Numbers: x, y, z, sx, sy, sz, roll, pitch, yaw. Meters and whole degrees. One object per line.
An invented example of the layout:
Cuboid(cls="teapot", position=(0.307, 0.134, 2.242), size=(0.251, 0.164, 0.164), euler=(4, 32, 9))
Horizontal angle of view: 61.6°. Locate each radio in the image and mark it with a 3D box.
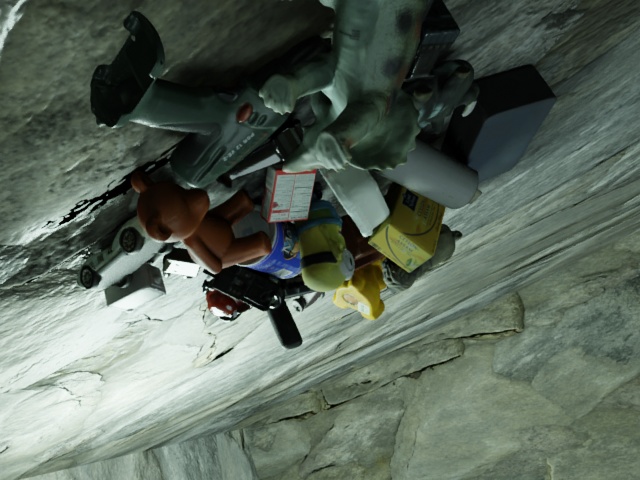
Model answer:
Cuboid(cls="radio", position=(0.288, -0.180, 0.898), size=(0.131, 0.073, 0.229), euler=(-20, 159, -7))

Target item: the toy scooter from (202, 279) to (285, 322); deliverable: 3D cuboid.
Cuboid(cls="toy scooter", position=(-0.170, 0.094, 1.070), size=(0.184, 0.075, 0.135), euler=(-17, 130, 29))

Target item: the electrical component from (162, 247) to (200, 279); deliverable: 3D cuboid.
Cuboid(cls="electrical component", position=(-0.231, 0.032, 0.931), size=(0.078, 0.045, 0.102), euler=(8, 148, -12))

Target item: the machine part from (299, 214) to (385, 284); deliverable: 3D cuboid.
Cuboid(cls="machine part", position=(0.062, 0.008, 1.047), size=(0.201, 0.087, 0.201), euler=(-16, 170, -36))

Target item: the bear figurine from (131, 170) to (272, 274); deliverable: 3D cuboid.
Cuboid(cls="bear figurine", position=(-0.165, -0.033, 0.750), size=(0.132, 0.120, 0.195), euler=(-27, 153, 0))

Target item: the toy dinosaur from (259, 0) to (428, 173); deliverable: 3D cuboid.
Cuboid(cls="toy dinosaur", position=(0.044, -0.208, 0.507), size=(0.192, 0.131, 0.404), euler=(-38, 149, -45))

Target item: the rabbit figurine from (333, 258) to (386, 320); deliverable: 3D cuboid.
Cuboid(cls="rabbit figurine", position=(0.107, 0.069, 1.239), size=(0.173, 0.122, 0.162), euler=(-51, 144, -33))

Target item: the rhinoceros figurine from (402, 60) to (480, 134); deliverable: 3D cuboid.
Cuboid(cls="rhinoceros figurine", position=(0.146, -0.185, 0.703), size=(0.190, 0.073, 0.112), euler=(-29, 146, -35))

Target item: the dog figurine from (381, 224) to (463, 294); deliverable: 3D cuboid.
Cuboid(cls="dog figurine", position=(0.224, 0.037, 1.155), size=(0.172, 0.121, 0.190), euler=(-33, -169, 20))

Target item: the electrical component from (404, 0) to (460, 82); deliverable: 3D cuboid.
Cuboid(cls="electrical component", position=(0.114, -0.242, 0.591), size=(0.048, 0.075, 0.119), euler=(-13, 153, -21))

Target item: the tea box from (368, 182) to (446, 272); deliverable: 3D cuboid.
Cuboid(cls="tea box", position=(0.159, -0.038, 0.950), size=(0.098, 0.170, 0.068), euler=(34, 136, -11))

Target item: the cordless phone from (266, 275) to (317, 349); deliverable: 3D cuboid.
Cuboid(cls="cordless phone", position=(-0.052, 0.136, 1.148), size=(0.146, 0.184, 0.088), euler=(-9, 150, -29))

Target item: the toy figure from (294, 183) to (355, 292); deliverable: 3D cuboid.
Cuboid(cls="toy figure", position=(-0.001, -0.001, 0.888), size=(0.089, 0.180, 0.082), euler=(-29, 155, 20))

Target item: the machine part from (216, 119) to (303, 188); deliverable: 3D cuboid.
Cuboid(cls="machine part", position=(-0.082, -0.115, 0.740), size=(0.139, 0.039, 0.084), euler=(-25, 163, 2))

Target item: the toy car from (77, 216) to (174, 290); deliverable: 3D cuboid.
Cuboid(cls="toy car", position=(-0.299, 0.023, 0.827), size=(0.202, 0.056, 0.073), euler=(-34, 161, 29))

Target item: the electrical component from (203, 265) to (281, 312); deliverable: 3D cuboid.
Cuboid(cls="electrical component", position=(-0.139, 0.069, 0.954), size=(0.058, 0.134, 0.115), euler=(-62, -176, -1))

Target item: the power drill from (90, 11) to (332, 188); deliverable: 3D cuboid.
Cuboid(cls="power drill", position=(-0.116, -0.158, 0.567), size=(0.232, 0.086, 0.207), euler=(-42, 159, 24))

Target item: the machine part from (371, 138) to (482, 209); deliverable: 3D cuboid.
Cuboid(cls="machine part", position=(0.167, -0.112, 0.853), size=(0.243, 0.079, 0.079), euler=(21, 137, -26))

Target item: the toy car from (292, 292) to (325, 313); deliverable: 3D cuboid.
Cuboid(cls="toy car", position=(-0.008, 0.110, 1.303), size=(0.089, 0.053, 0.202), euler=(-28, 163, -32))
